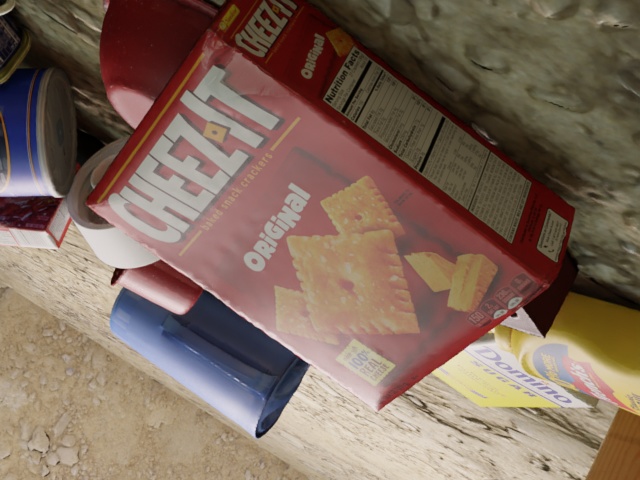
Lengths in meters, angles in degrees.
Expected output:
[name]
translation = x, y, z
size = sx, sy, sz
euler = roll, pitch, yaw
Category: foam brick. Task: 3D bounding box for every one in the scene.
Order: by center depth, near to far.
[foam brick]
translation = 0.108, 0.017, 0.655
size = 0.078, 0.051, 0.053
euler = 17, 159, 41

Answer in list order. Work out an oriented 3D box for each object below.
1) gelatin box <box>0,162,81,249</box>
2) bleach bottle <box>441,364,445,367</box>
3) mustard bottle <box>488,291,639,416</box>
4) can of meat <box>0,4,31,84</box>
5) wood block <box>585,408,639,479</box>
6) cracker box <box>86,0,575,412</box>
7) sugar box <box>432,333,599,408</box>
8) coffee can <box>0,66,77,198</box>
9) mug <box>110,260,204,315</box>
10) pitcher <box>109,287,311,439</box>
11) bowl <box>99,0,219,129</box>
[gelatin box]
translation = -0.249, -0.032, 0.898
size = 0.089, 0.073, 0.030
euler = 4, 145, 20
[bleach bottle]
translation = -0.005, 0.001, 0.798
size = 0.251, 0.068, 0.102
euler = 27, 163, 19
[mustard bottle]
translation = 0.185, 0.073, 0.677
size = 0.192, 0.058, 0.096
euler = 19, 162, 38
[can of meat]
translation = -0.276, -0.167, 0.780
size = 0.102, 0.057, 0.084
euler = 23, 161, 25
[wood block]
translation = 0.230, 0.210, 0.739
size = 0.091, 0.206, 0.090
euler = 14, 157, 46
[cracker box]
translation = 0.001, -0.016, 0.579
size = 0.213, 0.072, 0.164
euler = 36, 136, -10
[sugar box]
translation = 0.142, 0.093, 0.841
size = 0.093, 0.048, 0.176
euler = 34, 165, -11
[coffee can]
translation = -0.272, -0.084, 0.841
size = 0.140, 0.103, 0.103
euler = 0, 162, 1
[mug]
translation = -0.160, 0.021, 1.115
size = 0.081, 0.093, 0.117
euler = 30, -164, -15
[pitcher]
translation = -0.139, 0.127, 1.317
size = 0.243, 0.144, 0.149
euler = 30, 133, 13
[bowl]
translation = -0.079, -0.089, 0.665
size = 0.162, 0.055, 0.162
euler = 28, 165, 8
